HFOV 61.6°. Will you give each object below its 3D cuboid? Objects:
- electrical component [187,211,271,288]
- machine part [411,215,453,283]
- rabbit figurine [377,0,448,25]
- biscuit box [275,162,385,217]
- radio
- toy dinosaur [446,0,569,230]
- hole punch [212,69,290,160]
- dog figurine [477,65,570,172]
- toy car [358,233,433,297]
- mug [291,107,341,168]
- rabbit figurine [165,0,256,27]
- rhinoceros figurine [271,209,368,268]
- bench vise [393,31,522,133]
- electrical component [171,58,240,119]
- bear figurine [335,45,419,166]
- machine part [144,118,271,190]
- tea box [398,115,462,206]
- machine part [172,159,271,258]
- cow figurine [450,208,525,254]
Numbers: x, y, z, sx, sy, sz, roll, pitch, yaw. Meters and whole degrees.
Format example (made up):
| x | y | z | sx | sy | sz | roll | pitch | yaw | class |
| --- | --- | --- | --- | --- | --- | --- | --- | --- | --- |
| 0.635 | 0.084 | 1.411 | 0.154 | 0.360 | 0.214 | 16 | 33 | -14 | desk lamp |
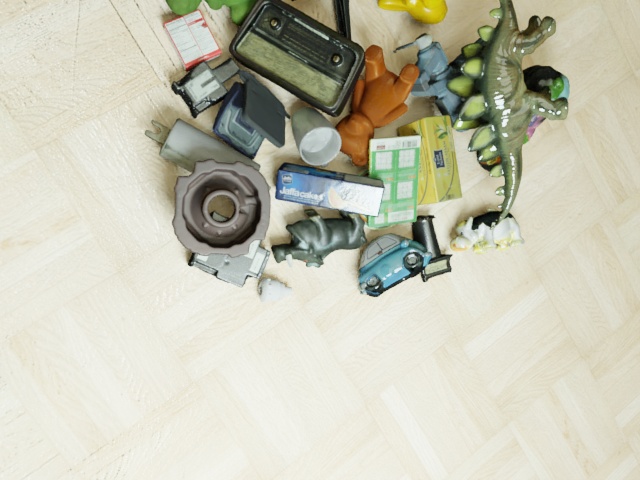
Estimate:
| x | y | z | sx | sy | sz | roll | pitch | yaw | class |
| --- | --- | --- | --- | --- | --- | --- | --- | --- | --- |
| -0.162 | 0.022 | 0.997 | 0.134 | 0.058 | 0.115 | 26 | 85 | -16 | electrical component |
| 0.231 | 0.013 | 1.132 | 0.084 | 0.039 | 0.138 | -19 | 98 | -8 | machine part |
| 0.196 | -0.488 | 1.069 | 0.163 | 0.173 | 0.122 | 13 | 84 | 27 | rabbit figurine |
| 0.018 | -0.095 | 1.019 | 0.203 | 0.059 | 0.062 | 10 | 111 | 0 | biscuit box |
| -0.036 | -0.336 | 0.984 | 0.230 | 0.073 | 0.131 | 31 | 96 | 1 | radio |
| 0.352 | -0.255 | 1.019 | 0.199 | 0.105 | 0.470 | -13 | 103 | 5 | toy dinosaur |
| -0.126 | -0.222 | 0.985 | 0.142 | 0.092 | 0.116 | 33 | 48 | -40 | hole punch |
| 0.416 | -0.234 | 1.121 | 0.108 | 0.191 | 0.219 | 30 | 66 | -22 | dog figurine |
| 0.137 | 0.042 | 1.076 | 0.162 | 0.109 | 0.103 | -28 | 74 | 2 | toy car |
| -0.010 | -0.197 | 1.023 | 0.081 | 0.107 | 0.109 | -27 | 139 | 2 | mug |
| -0.202 | -0.459 | 0.939 | 0.170 | 0.121 | 0.159 | -31 | 83 | -29 | rabbit figurine |
| -0.002 | -0.003 | 1.042 | 0.190 | 0.073 | 0.112 | -12 | 108 | -18 | rhinoceros figurine |
| 0.292 | -0.353 | 1.098 | 0.240 | 0.129 | 0.223 | -41 | 104 | -9 | bench vise |
| -0.205 | -0.287 | 0.987 | 0.119 | 0.048 | 0.074 | -43 | 102 | -13 | electrical component |
| 0.091 | -0.254 | 1.044 | 0.120 | 0.132 | 0.196 | 35 | 75 | 13 | bear figurine |
| -0.198 | -0.146 | 0.975 | 0.243 | 0.079 | 0.079 | 28 | 82 | -15 | machine part |
| 0.223 | -0.159 | 1.094 | 0.068 | 0.098 | 0.169 | -13 | 93 | -25 | tea box |
| -0.170 | -0.055 | 0.926 | 0.179 | 0.056 | 0.179 | -2 | 96 | -14 | machine part |
| 0.349 | -0.022 | 1.148 | 0.167 | 0.068 | 0.098 | -3 | 77 | -23 | cow figurine |
